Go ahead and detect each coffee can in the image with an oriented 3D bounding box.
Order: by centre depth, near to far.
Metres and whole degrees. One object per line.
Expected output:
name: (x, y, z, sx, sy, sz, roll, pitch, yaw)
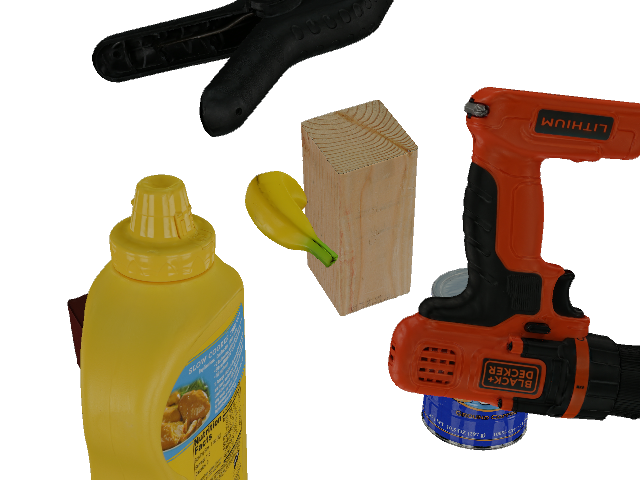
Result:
coffee can: (0.151, 0.110, 1.005, 0.103, 0.140, 0.103, 1, 25, -1)

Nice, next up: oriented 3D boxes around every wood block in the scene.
wood block: (0.040, -0.031, 1.118, 0.090, 0.206, 0.091, -18, 47, -16)

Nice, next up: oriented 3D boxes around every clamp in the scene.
clamp: (-0.022, -0.106, 0.554, 0.171, 0.039, 0.120, -28, 44, -17)

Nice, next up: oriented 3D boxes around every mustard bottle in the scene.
mustard bottle: (-0.063, 0.064, 0.447, 0.058, 0.192, 0.096, 12, 28, 18)

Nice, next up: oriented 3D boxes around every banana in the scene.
banana: (-0.031, -0.025, 0.860, 0.037, 0.069, 0.198, -41, 17, 6)

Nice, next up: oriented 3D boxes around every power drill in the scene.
power drill: (0.141, 0.011, 0.614, 0.184, 0.188, 0.057, 7, 8, -5)

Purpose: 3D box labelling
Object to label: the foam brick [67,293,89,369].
foam brick: (-0.119, 0.070, 0.666, 0.052, 0.051, 0.078, -17, 36, -25)
